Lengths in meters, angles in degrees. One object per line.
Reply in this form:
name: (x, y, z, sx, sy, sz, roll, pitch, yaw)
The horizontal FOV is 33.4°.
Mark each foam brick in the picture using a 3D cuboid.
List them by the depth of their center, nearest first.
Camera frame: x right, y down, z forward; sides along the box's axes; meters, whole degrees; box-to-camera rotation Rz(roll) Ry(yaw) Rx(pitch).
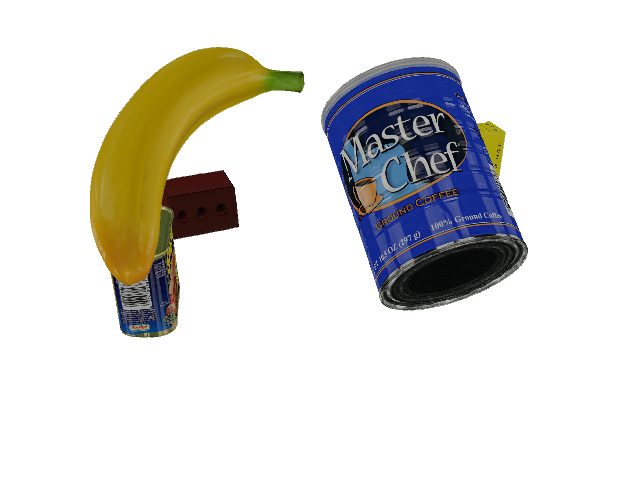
foam brick: (-0.137, -0.041, 1.197, 0.078, 0.053, 0.051, -12, 28, -13)

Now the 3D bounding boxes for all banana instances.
banana: (-0.077, -0.054, 0.564, 0.070, 0.037, 0.197, 18, 45, 16)

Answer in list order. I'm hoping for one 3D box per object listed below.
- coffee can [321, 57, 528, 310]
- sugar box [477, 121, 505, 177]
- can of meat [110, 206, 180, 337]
coffee can: (0.068, -0.037, 0.725, 0.102, 0.140, 0.103, -14, -24, -7)
sugar box: (0.133, -0.091, 1.291, 0.176, 0.093, 0.048, -7, 26, -22)
can of meat: (-0.159, 0.028, 0.970, 0.057, 0.084, 0.102, -4, 28, -2)
